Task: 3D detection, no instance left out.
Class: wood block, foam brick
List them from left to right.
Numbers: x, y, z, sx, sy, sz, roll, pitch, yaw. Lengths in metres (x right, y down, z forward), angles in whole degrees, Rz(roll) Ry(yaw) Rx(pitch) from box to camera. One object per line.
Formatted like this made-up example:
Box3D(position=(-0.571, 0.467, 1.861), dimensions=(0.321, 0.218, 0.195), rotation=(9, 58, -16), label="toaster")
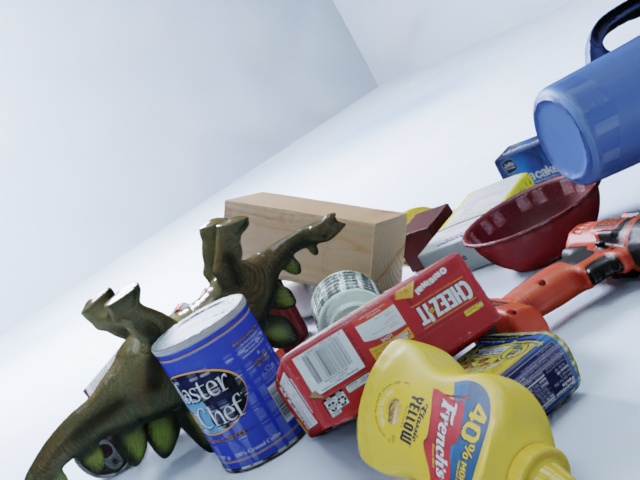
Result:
Box3D(position=(-0.008, 0.002, 1.297), dimensions=(0.206, 0.090, 0.090), rotation=(10, 13, 28), label="wood block")
Box3D(position=(0.140, -0.003, 1.346), dimensions=(0.053, 0.051, 0.078), rotation=(-19, 15, 35), label="foam brick")

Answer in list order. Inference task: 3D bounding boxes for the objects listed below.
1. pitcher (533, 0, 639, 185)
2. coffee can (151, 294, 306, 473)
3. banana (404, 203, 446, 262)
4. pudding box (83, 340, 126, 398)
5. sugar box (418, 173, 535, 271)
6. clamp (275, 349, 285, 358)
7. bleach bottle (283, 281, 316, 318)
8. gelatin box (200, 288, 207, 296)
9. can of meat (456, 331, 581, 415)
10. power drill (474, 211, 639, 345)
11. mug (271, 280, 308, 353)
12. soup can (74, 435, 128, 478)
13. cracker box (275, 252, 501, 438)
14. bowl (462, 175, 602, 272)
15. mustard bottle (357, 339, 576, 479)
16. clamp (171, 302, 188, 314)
Box3D(position=(0.338, -0.160, 1.092), dimensions=(0.242, 0.145, 0.149), rotation=(-26, 25, -13), label="pitcher")
Box3D(position=(-0.084, 0.138, 1.034), dimensions=(0.103, 0.140, 0.103), rotation=(-28, 10, 6), label="coffee can")
Box3D(position=(0.120, -0.011, 1.473), dimensions=(0.070, 0.037, 0.197), rotation=(-24, 12, 30), label="banana")
Box3D(position=(-0.194, 0.168, 1.204), dimensions=(0.090, 0.113, 0.039), rotation=(-50, 40, 1), label="pudding box")
Box3D(position=(0.194, -0.016, 1.283), dimensions=(0.094, 0.048, 0.176), rotation=(-22, 17, 38), label="sugar box")
Box3D(position=(-0.106, 0.165, 1.254), dimensions=(0.172, 0.039, 0.120), rotation=(-23, 22, 48), label="clamp")
Box3D(position=(-0.055, 0.074, 1.469), dimensions=(0.251, 0.068, 0.102), rotation=(-20, 18, 51), label="bleach bottle")
Box3D(position=(-0.166, 0.119, 1.519), dimensions=(0.073, 0.030, 0.089), rotation=(-60, 18, 14), label="gelatin box")
Box3D(position=(0.134, 0.112, 0.806), dimensions=(0.083, 0.057, 0.102), rotation=(-33, 11, -28), label="can of meat")
Box3D(position=(0.226, 0.038, 0.915), dimensions=(0.187, 0.057, 0.185), rotation=(-30, 6, -18), label="power drill")
Box3D(position=(-0.077, 0.105, 1.330), dimensions=(0.117, 0.081, 0.093), rotation=(-25, 11, 21), label="mug")
Box3D(position=(-0.246, 0.227, 1.246), dimensions=(0.068, 0.068, 0.102), rotation=(-29, 10, 4), label="soup can")
Box3D(position=(0.049, 0.098, 0.905), dimensions=(0.164, 0.072, 0.214), rotation=(-31, -9, -9), label="cracker box")
Box3D(position=(0.234, -0.013, 1.128), dimensions=(0.162, 0.055, 0.162), rotation=(-29, 10, 5), label="bowl")
Box3D(position=(0.099, 0.133, 0.704), dimensions=(0.192, 0.058, 0.096), rotation=(18, 91, 59), label="mustard bottle")
Box3D(position=(-0.200, 0.151, 1.416), dimensions=(0.165, 0.036, 0.210), rotation=(-43, 18, 13), label="clamp")
